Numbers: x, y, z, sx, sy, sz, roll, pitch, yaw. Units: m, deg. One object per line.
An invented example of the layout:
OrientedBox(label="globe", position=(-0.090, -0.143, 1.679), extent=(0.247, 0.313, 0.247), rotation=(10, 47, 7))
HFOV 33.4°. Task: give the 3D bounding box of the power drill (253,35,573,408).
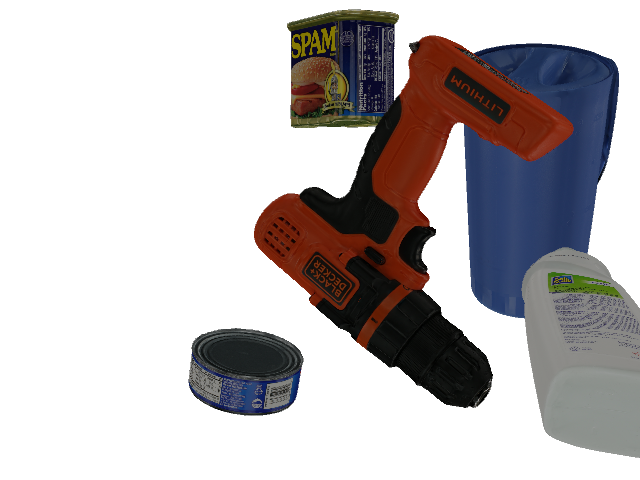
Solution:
OrientedBox(label="power drill", position=(0.069, -0.014, 0.654), extent=(0.184, 0.188, 0.057), rotation=(39, 17, 15))

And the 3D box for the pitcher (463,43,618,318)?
OrientedBox(label="pitcher", position=(0.205, -0.057, 1.001), extent=(0.149, 0.243, 0.145), rotation=(1, 28, 7))

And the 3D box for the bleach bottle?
OrientedBox(label="bleach bottle", position=(0.211, 0.068, 0.826), extent=(0.102, 0.068, 0.250), rotation=(9, 23, 3))

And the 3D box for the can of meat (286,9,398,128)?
OrientedBox(label="can of meat", position=(0.016, -0.132, 0.840), extent=(0.057, 0.084, 0.102), rotation=(-2, 4, -31))

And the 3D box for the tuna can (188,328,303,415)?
OrientedBox(label="tuna can", position=(-0.058, 0.100, 0.817), extent=(0.086, 0.034, 0.086), rotation=(8, 18, -3))
